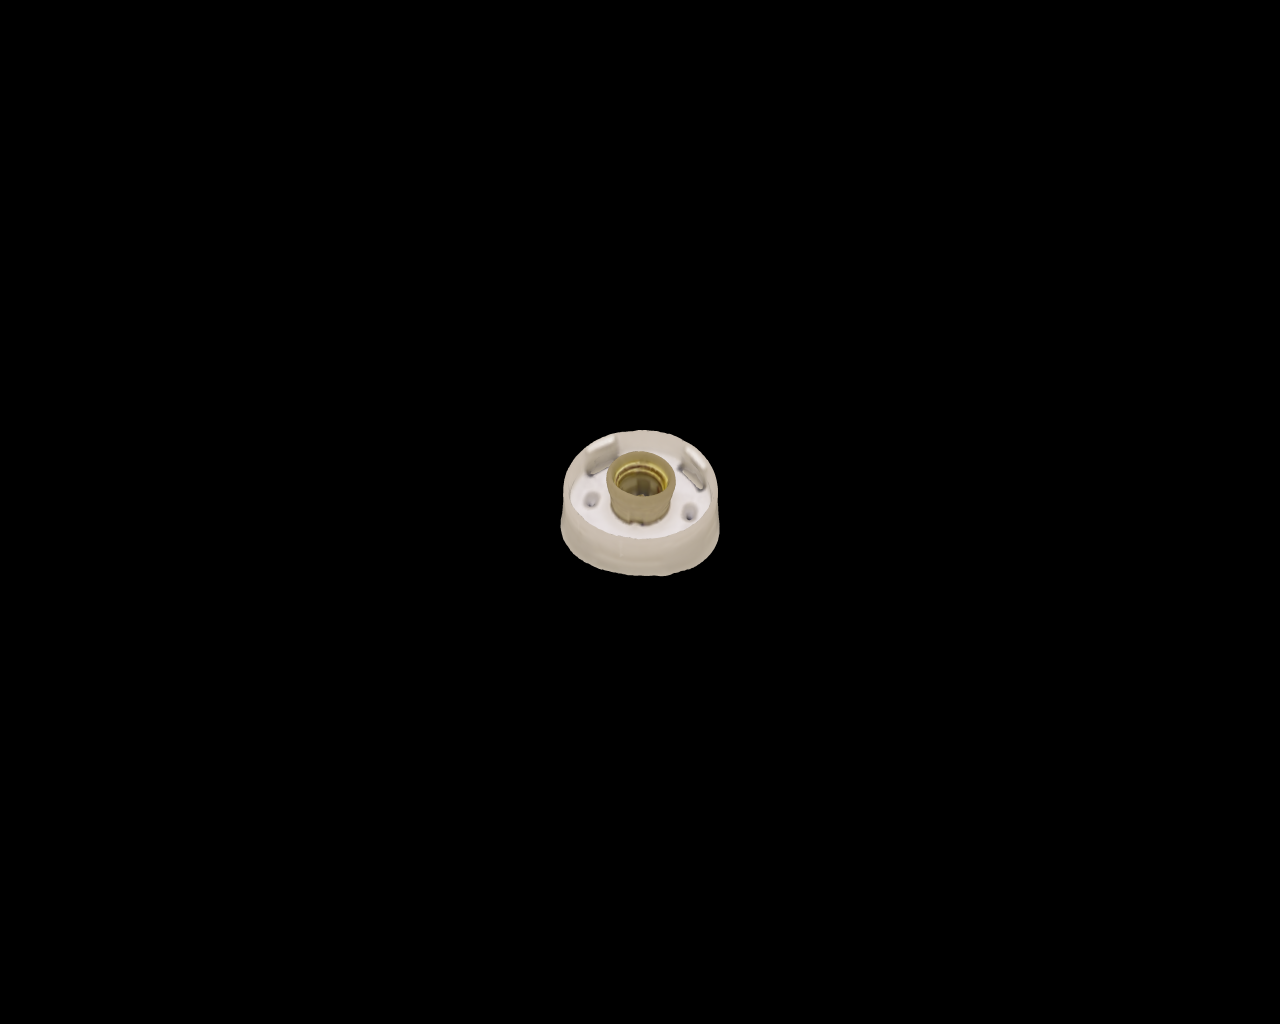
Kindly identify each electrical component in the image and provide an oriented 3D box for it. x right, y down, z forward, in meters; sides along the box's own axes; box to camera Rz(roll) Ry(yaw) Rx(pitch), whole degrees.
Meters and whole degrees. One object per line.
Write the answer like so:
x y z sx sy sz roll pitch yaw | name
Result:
0.001 -0.003 0.650 0.099 0.099 0.064 0 -41 0 | electrical component
